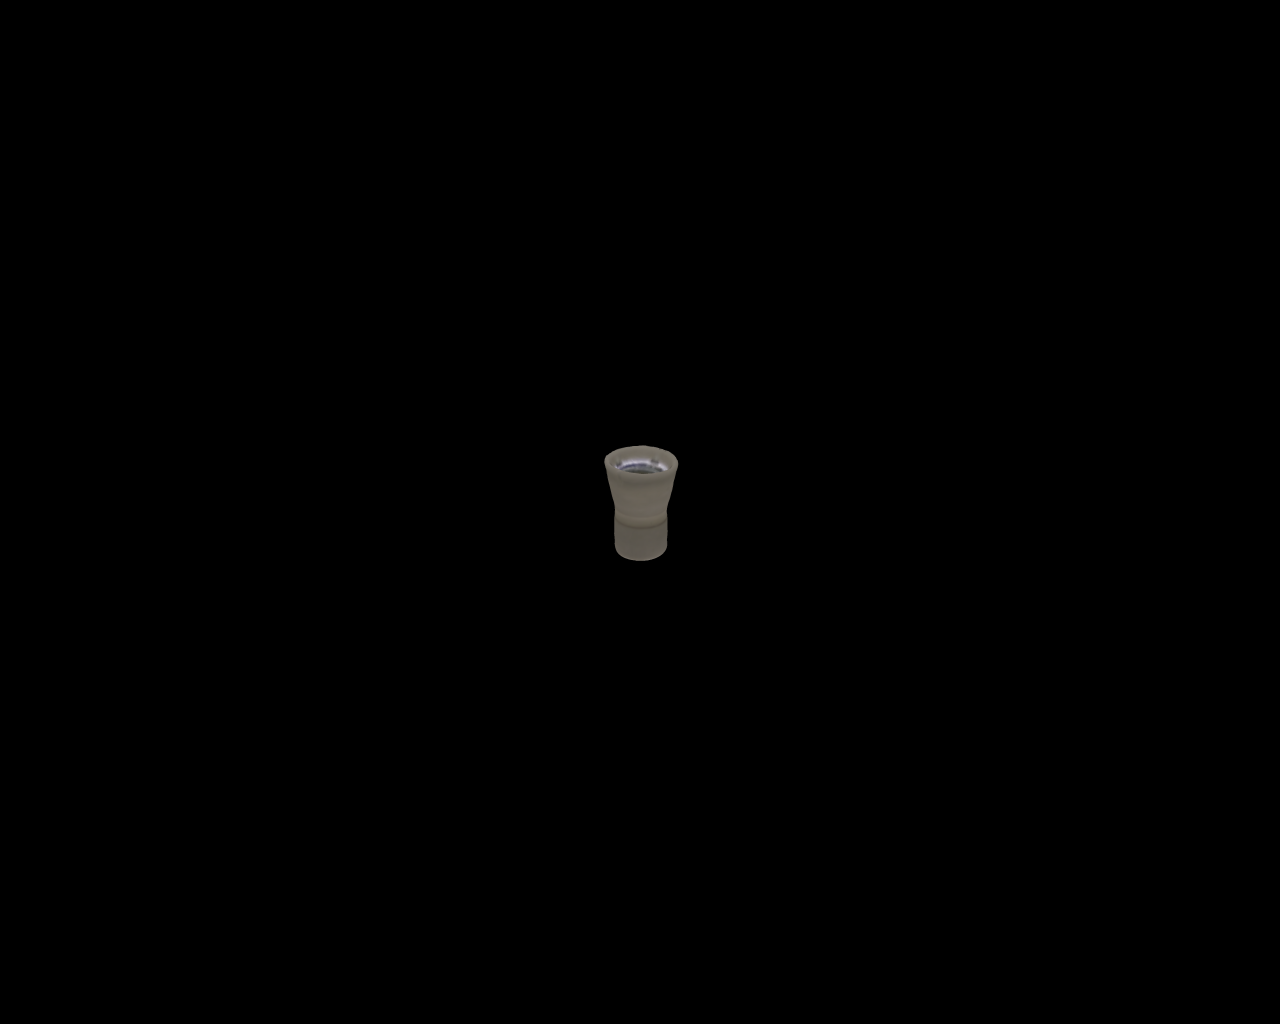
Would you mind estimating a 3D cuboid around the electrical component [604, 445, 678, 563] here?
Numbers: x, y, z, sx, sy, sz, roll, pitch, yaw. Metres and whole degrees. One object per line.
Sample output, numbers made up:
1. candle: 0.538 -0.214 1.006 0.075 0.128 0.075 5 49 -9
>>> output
1. electrical component: 0.001 -0.003 0.650 0.044 0.065 0.044 0 27 0
